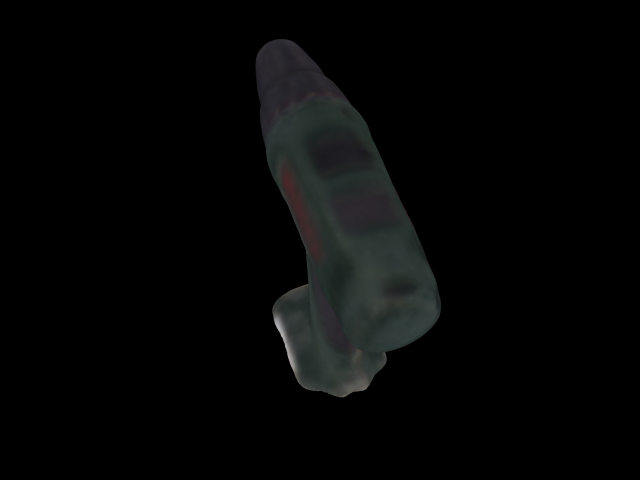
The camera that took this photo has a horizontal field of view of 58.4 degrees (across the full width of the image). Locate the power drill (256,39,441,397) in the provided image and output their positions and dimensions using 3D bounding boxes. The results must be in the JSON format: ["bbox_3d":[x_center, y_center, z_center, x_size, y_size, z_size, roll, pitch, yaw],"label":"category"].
[{"bbox_3d":[0.004,0.001,0.400,0.076,0.208,0.229,-15,46,-14],"label":"power drill"}]
